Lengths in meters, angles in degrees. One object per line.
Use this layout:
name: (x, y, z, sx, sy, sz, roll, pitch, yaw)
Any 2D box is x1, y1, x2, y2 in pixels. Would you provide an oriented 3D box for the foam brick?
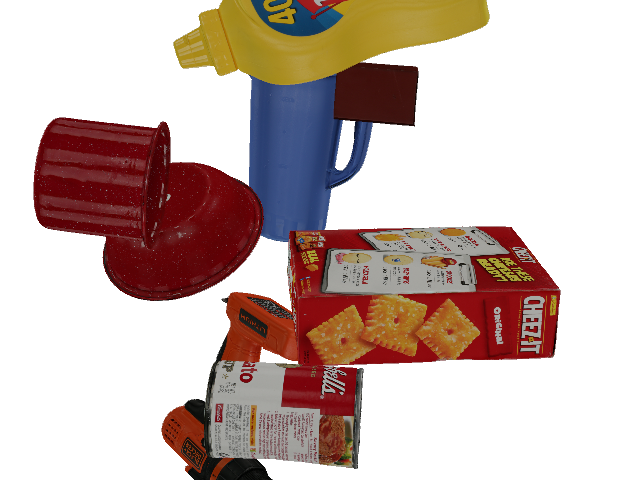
foam brick: (0.052, -0.138, 1.000, 0.078, 0.051, 0.053, 5, 15, 3)

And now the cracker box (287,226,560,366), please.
cracker box: (0.081, 0.046, 0.932, 0.213, 0.072, 0.164, -1, 20, -4)

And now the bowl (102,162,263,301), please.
bowl: (-0.137, -0.022, 0.994, 0.162, 0.162, 0.055, 0, -41, 20)

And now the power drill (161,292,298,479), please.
power drill: (-0.066, 0.157, 1.012, 0.057, 0.188, 0.185, 14, 12, -47)

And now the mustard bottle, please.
mustard bottle: (0.001, -0.145, 0.669, 0.191, 0.096, 0.058, -18, -37, 0)

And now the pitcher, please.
pitcher: (-0.026, -0.123, 1.430, 0.144, 0.243, 0.149, -4, 24, -22)

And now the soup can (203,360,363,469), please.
soup can: (-0.023, 0.118, 0.724, 0.102, 0.068, 0.068, 3, 0, 4)

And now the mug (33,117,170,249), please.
mug: (-0.156, -0.047, 0.781, 0.081, 0.093, 0.117, 7, 15, 1)
